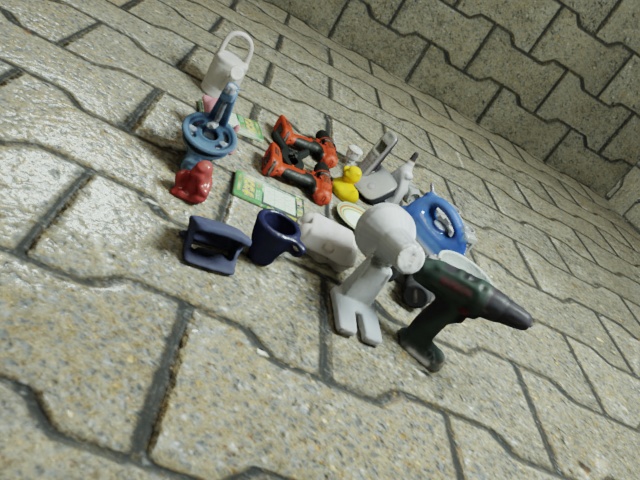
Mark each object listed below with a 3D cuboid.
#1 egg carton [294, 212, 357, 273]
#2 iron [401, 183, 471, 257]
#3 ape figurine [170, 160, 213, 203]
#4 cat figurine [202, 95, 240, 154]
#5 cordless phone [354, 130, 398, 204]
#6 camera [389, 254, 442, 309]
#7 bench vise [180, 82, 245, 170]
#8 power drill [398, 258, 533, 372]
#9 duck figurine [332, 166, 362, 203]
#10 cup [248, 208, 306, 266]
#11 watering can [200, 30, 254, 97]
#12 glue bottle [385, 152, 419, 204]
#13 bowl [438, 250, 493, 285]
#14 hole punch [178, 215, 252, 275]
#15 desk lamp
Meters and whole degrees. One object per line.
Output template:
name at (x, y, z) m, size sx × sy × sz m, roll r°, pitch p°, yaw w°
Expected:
egg carton at (0.011, 0.004, 1.228) m, size 0.150 × 0.069 × 0.107 m, roll 27°, pitch 28°, yaw -12°
iron at (0.328, -0.029, 1.536) m, size 0.119 × 0.141 × 0.257 m, roll 3°, pitch 40°, yaw -44°
ape figurine at (-0.242, -0.119, 1.135) m, size 0.076 × 0.092 × 0.077 m, roll -4°, pitch 45°, yaw -49°
cat figurine at (-0.239, -0.288, 1.380) m, size 0.127 × 0.117 × 0.067 m, roll 46°, pitch 30°, yaw 23°
cordless phone at (0.172, -0.204, 1.603) m, size 0.094 × 0.185 × 0.147 m, roll 4°, pitch 39°, yaw -43°
camera at (0.217, 0.082, 1.285) m, size 0.143 × 0.100 × 0.137 m, roll 35°, pitch 28°, yaw 4°
bench vise at (-0.233, -0.262, 1.234) m, size 0.122 × 0.219 × 0.207 m, roll 17°, pitch 32°, yaw -28°
power drill at (0.256, 0.150, 1.102) m, size 0.229 × 0.208 × 0.076 m, roll 39°, pitch 28°, yaw 11°
duck figurine at (0.081, -0.156, 1.538) m, size 0.078 × 0.086 × 0.104 m, roll 12°, pitch 34°, yaw -35°
cup at (-0.086, 0.010, 1.089) m, size 0.117 × 0.095 × 0.092 m, roll 41°, pitch 29°, yaw 15°
watering can at (-0.249, -0.489, 1.607) m, size 0.101 × 0.194 × 0.172 m, roll -1°, pitch 43°, yaw -47°
glue bottle at (0.231, -0.179, 1.638) m, size 0.037 × 0.173 × 0.078 m, roll 0°, pitch 42°, yaw -46°
bowl at (0.340, 0.105, 1.406) m, size 0.168 × 0.074 × 0.167 m, roll 25°, pitch 29°, yaw -15°
hole punch at (-0.185, -0.007, 1.017) m, size 0.109 × 0.091 × 0.101 m, roll 19°, pitch 31°, yaw -26°
desk lamp at (0.116, 0.056, 1.100) m, size 0.118 × 0.213 × 0.203 m, roll 22°, pitch 30°, yaw -20°
